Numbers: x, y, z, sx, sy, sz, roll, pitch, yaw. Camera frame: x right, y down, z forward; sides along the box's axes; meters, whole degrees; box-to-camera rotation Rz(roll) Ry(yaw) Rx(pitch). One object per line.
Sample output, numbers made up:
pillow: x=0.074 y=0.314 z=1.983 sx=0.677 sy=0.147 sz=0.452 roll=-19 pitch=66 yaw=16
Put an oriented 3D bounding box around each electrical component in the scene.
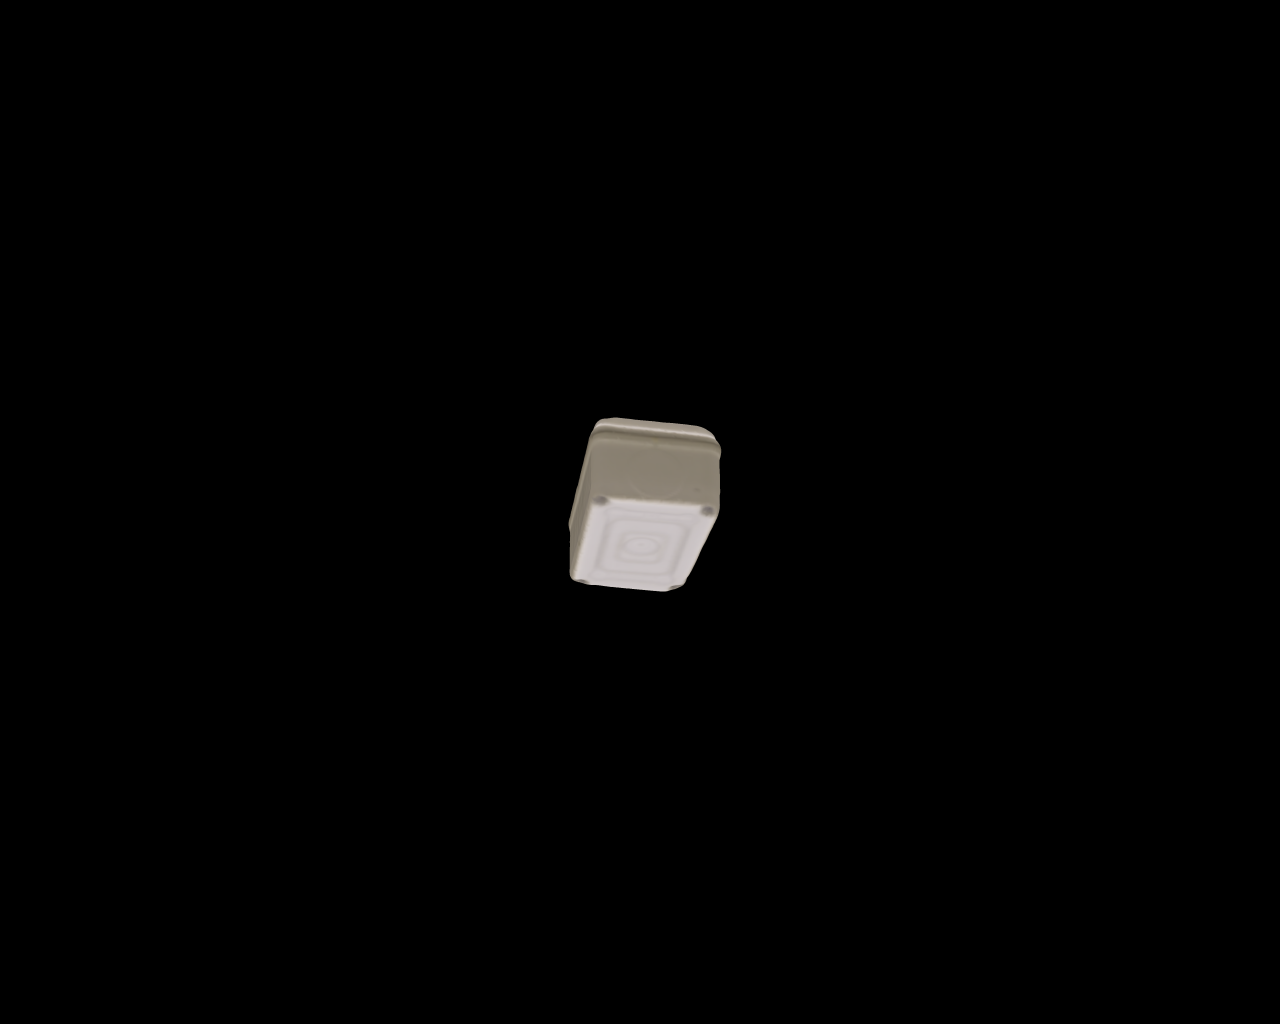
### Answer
electrical component: x=0.001 y=-0.003 z=0.650 sx=0.078 sy=0.057 sz=0.113 roll=6 pitch=-32 yaw=-9
